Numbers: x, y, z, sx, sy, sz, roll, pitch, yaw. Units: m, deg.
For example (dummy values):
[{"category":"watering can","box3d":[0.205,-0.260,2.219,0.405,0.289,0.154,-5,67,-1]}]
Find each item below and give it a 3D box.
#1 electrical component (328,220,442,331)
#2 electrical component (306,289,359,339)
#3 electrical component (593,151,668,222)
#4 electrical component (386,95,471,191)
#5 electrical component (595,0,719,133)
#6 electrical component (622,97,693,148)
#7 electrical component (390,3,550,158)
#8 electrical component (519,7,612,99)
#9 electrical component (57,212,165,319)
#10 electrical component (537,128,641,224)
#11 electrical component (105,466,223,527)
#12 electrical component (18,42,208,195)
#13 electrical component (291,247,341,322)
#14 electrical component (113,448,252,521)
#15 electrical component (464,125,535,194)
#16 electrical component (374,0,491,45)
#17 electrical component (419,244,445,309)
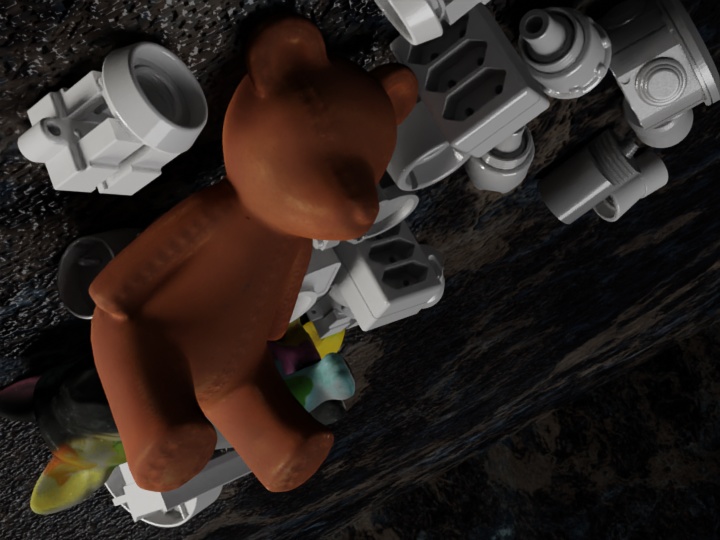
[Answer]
[{"category":"electrical component","box3d":[0.000,0.000,0.702,0.047,0.083,0.075,-17,159,-36]},{"category":"electrical component","box3d":[-0.009,0.021,0.816,0.066,0.048,0.055,-19,168,-32]},{"category":"electrical component","box3d":[0.237,-0.076,0.946,0.065,0.044,0.044,-30,164,-16]},{"category":"electrical component","box3d":[0.032,-0.077,0.595,0.055,0.047,0.055,-27,163,-9]},{"category":"electrical component","box3d":[0.174,-0.125,0.634,0.051,0.080,0.080,-29,164,16]},{"category":"electrical component","box3d":[0.219,-0.117,0.789,0.045,0.045,0.055,-34,162,16]},{"category":"electrical component","box3d":[0.063,-0.097,0.556,0.047,0.065,0.077,-36,162,20]},{"category":"electrical component","box3d":[0.107,-0.124,0.590,0.048,0.048,0.062,-36,155,21]},{"category":"electrical component","box3d":[-0.109,-0.005,0.580,0.079,0.043,0.077,-37,161,23]},{"category":"electrical component","box3d":[0.186,-0.077,0.853,0.081,0.043,0.043,-38,161,28]},{"category":"electrical component","box3d":[-0.164,0.163,0.892,0.064,0.099,0.099,-20,162,-48]},{"category":"electrical component","box3d":[-0.096,-0.061,0.439,0.055,0.048,0.066,-30,165,29]},{"category":"electrical component","box3d":[-0.063,0.005,0.661,0.089,0.055,0.050,-22,162,-23]},{"category":"electrical component","box3d":[-0.122,0.135,0.813,0.079,0.063,0.121,-26,174,43]},{"category":"electrical component","box3d":[0.092,-0.079,0.693,0.043,0.043,0.062,-25,162,-14]},{"category":"electrical component","box3d":[0.032,-0.128,0.453,0.055,0.048,0.066,-38,163,3]},{"category":"electrical component","box3d":[0.050,0.005,0.877,0.040,0.040,0.046,-26,157,-12]}]
